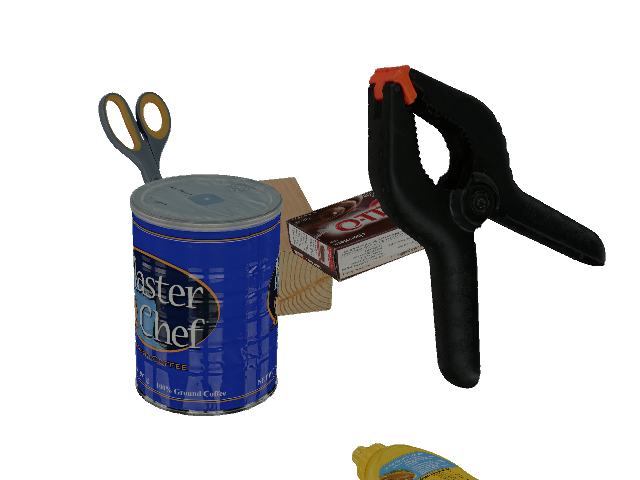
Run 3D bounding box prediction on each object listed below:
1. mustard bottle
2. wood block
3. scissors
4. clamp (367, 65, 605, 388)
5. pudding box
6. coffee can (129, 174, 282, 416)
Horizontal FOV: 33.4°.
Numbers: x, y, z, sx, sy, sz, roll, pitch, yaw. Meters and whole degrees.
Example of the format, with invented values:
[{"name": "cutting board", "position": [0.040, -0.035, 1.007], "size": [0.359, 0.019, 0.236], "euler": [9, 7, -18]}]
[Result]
[{"name": "mustard bottle", "position": [0.096, 0.233, 0.971], "size": [0.096, 0.058, 0.192], "euler": [-15, 24, -36]}, {"name": "wood block", "position": [-0.052, 0.004, 1.355], "size": [0.090, 0.090, 0.206], "euler": [-6, 28, -12]}, {"name": "scissors", "position": [-0.176, -0.079, 1.185], "size": [0.016, 0.201, 0.096], "euler": [-16, 19, 46]}, {"name": "clamp", "position": [0.071, -0.009, 0.558], "size": [0.171, 0.120, 0.039], "euler": [47, -22, -18]}, {"name": "pudding box", "position": [0.039, -0.008, 0.995], "size": [0.113, 0.039, 0.090], "euler": [-22, 27, -24]}, {"name": "coffee can", "position": [-0.079, 0.035, 0.741], "size": [0.103, 0.140, 0.103], "euler": [2, 21, -1]}]
